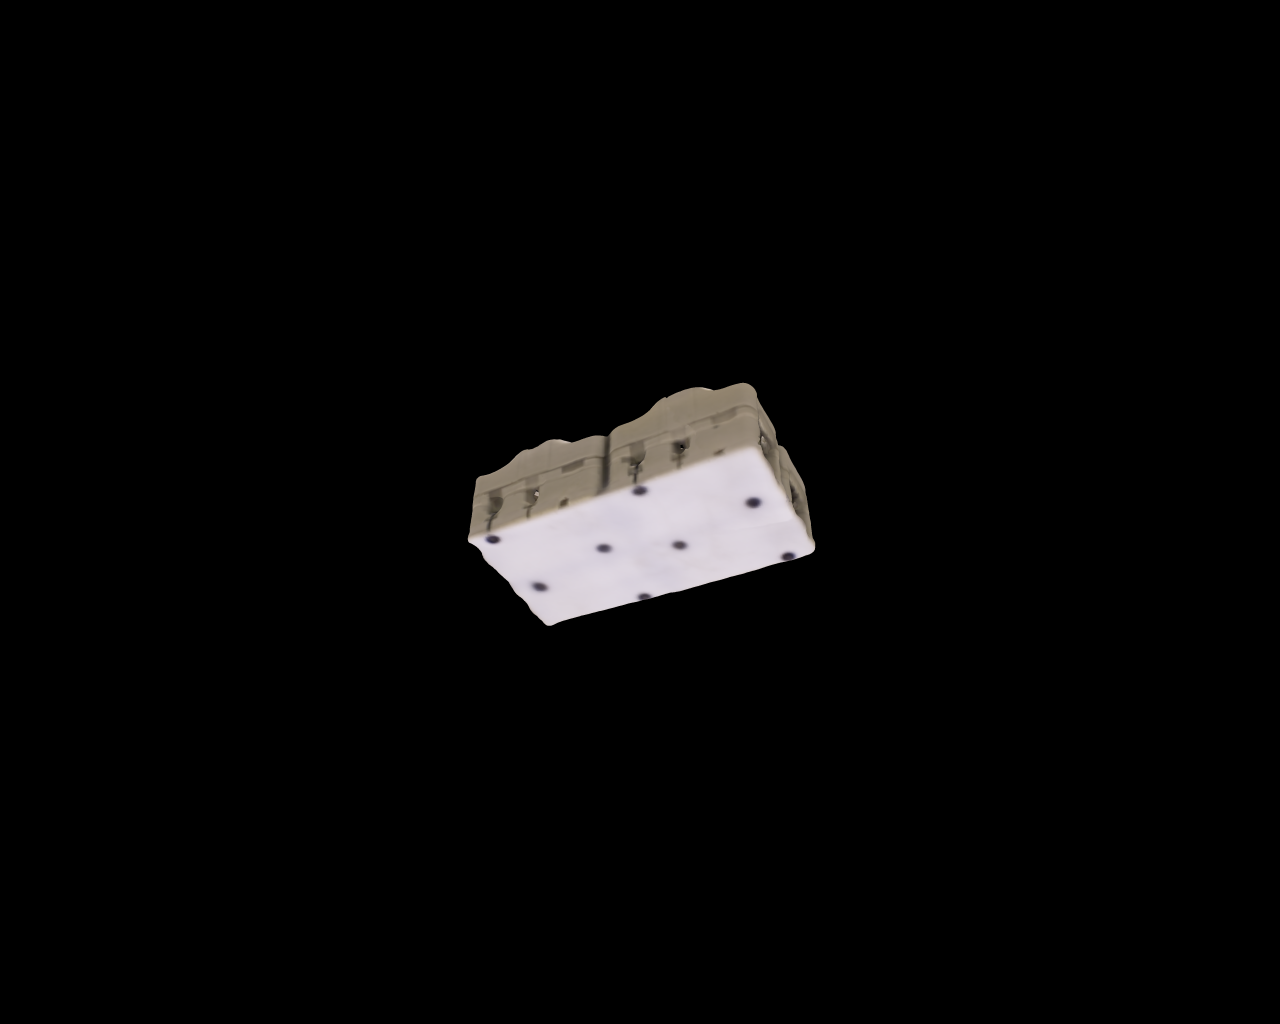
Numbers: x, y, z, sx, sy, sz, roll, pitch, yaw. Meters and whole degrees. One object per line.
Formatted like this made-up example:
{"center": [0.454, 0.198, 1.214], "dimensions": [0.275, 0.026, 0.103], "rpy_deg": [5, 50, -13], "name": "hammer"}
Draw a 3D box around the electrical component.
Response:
{"center": [0.001, -0.003, 0.650], "dimensions": [0.186, 0.060, 0.105], "rpy_deg": [-18, -44, 19], "name": "electrical component"}
